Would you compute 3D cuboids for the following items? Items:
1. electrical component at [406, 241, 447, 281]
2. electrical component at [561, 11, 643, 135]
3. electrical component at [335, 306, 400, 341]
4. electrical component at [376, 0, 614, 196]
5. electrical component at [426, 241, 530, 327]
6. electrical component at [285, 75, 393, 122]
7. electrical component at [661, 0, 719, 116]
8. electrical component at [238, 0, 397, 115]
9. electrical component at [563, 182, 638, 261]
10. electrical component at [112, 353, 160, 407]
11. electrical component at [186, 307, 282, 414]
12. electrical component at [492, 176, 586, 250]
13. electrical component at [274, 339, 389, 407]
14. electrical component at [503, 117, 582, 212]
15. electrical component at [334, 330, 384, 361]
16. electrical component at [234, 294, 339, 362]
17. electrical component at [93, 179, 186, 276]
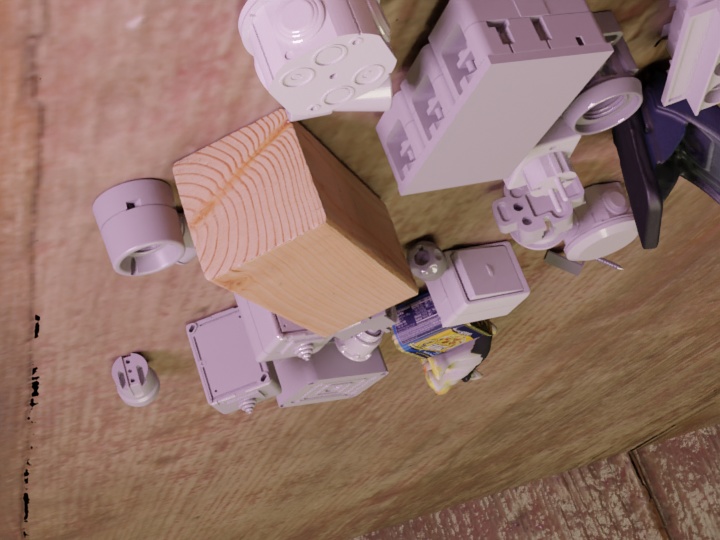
[{"bbox_3d":[0.066,-0.006,1.014,0.035,0.035,0.061,-24,162,11],"label":"electrical component"},{"bbox_3d":[0.160,-0.131,0.745,0.058,0.057,0.078,-12,159,-21],"label":"electrical component"},{"bbox_3d":[-0.002,0.040,1.056,0.064,0.042,0.081,-23,159,13],"label":"electrical component"},{"bbox_3d":[0.079,-0.117,0.695,0.089,0.061,0.150,-11,158,-25],"label":"electrical component"},{"bbox_3d":[0.123,0.011,1.071,0.096,0.061,0.061,-10,158,-27],"label":"electrical component"},{"bbox_3d":[-0.017,-0.112,0.649,0.065,0.044,0.044,-12,159,-8],"label":"electrical component"},{"bbox_3d":[0.244,-0.165,0.728,0.079,0.063,0.121,-20,160,1],"label":"electrical component"},{"bbox_3d":[-0.022,-0.126,0.590,0.080,0.051,0.080,-18,160,-7],"label":"electrical component"},{"bbox_3d":[0.230,-0.046,1.043,0.080,0.051,0.080,-18,160,-7],"label":"electrical component"},{"bbox_3d":[-0.214,0.104,1.023,0.040,0.040,0.046,-18,154,-7],"label":"electrical component"},{"bbox_3d":[-0.113,0.090,0.998,0.062,0.096,0.061,-21,160,1],"label":"electrical component"},{"bbox_3d":[0.158,-0.051,0.951,0.078,0.058,0.057,-21,158,2],"label":"electrical component"},{"bbox_3d":[-0.037,0.103,1.163,0.113,0.057,0.078,-3,154,-40],"label":"electrical component"},{"bbox_3d":[0.141,-0.082,0.826,0.047,0.076,0.065,-16,160,-12],"label":"electrical component"},{"bbox_3d":[0.005,0.062,1.119,0.048,0.048,0.062,-3,147,-40],"label":"electrical component"},{"bbox_3d":[-0.063,0.036,0.906,0.062,0.096,0.061,-7,156,-33],"label":"electrical component"},{"bbox_3d":[-0.149,-0.027,0.731,0.055,0.047,0.055,-18,160,-7],"label":"electrical component"}]
